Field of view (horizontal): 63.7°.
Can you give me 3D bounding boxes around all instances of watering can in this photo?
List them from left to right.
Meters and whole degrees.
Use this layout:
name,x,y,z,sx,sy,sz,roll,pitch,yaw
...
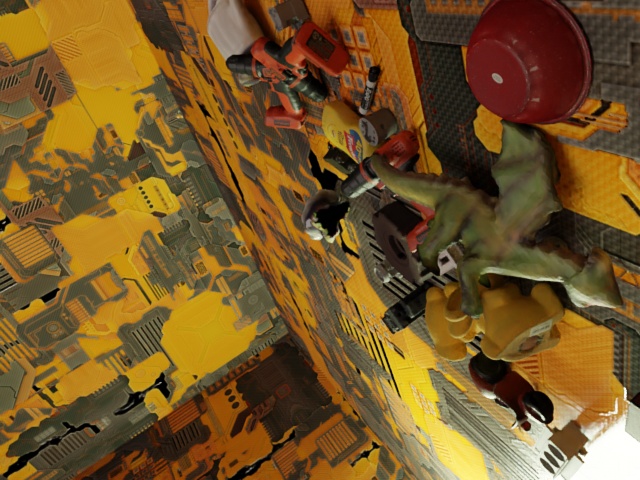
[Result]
name,x,y,z,sx,sy,sz,roll,pitch,yaw
watering can,-0.190,-0.495,1.179,0.225,0.105,0.343,56,162,5

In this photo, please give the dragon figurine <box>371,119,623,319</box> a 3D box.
name,x,y,z,sx,sy,sz,roll,pitch,yaw
dragon figurine,0.226,-0.055,0.704,0.417,0.123,0.237,55,134,26

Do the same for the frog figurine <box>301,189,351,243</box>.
name,x,y,z,sx,sy,sz,roll,pitch,yaw
frog figurine,0.004,-0.069,1.370,0.160,0.123,0.136,-145,60,-73
